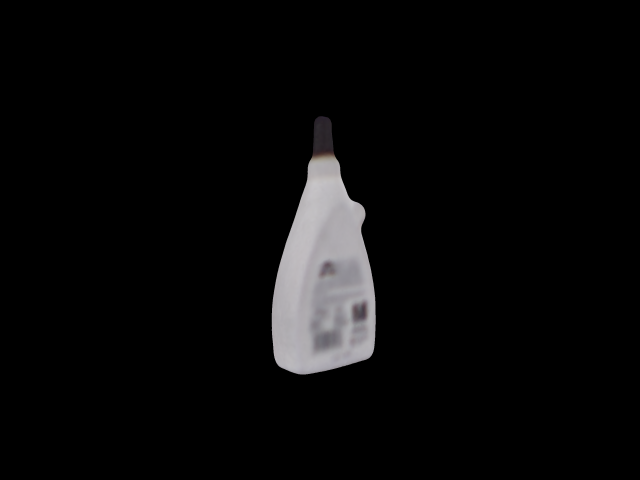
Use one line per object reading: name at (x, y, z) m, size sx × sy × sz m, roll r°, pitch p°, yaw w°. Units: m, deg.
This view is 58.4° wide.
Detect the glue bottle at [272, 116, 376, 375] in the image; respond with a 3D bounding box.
glue bottle at (0.004, 0.001, 0.400) m, size 0.078 × 0.173 × 0.037 m, roll -4°, pitch 6°, yaw -39°
